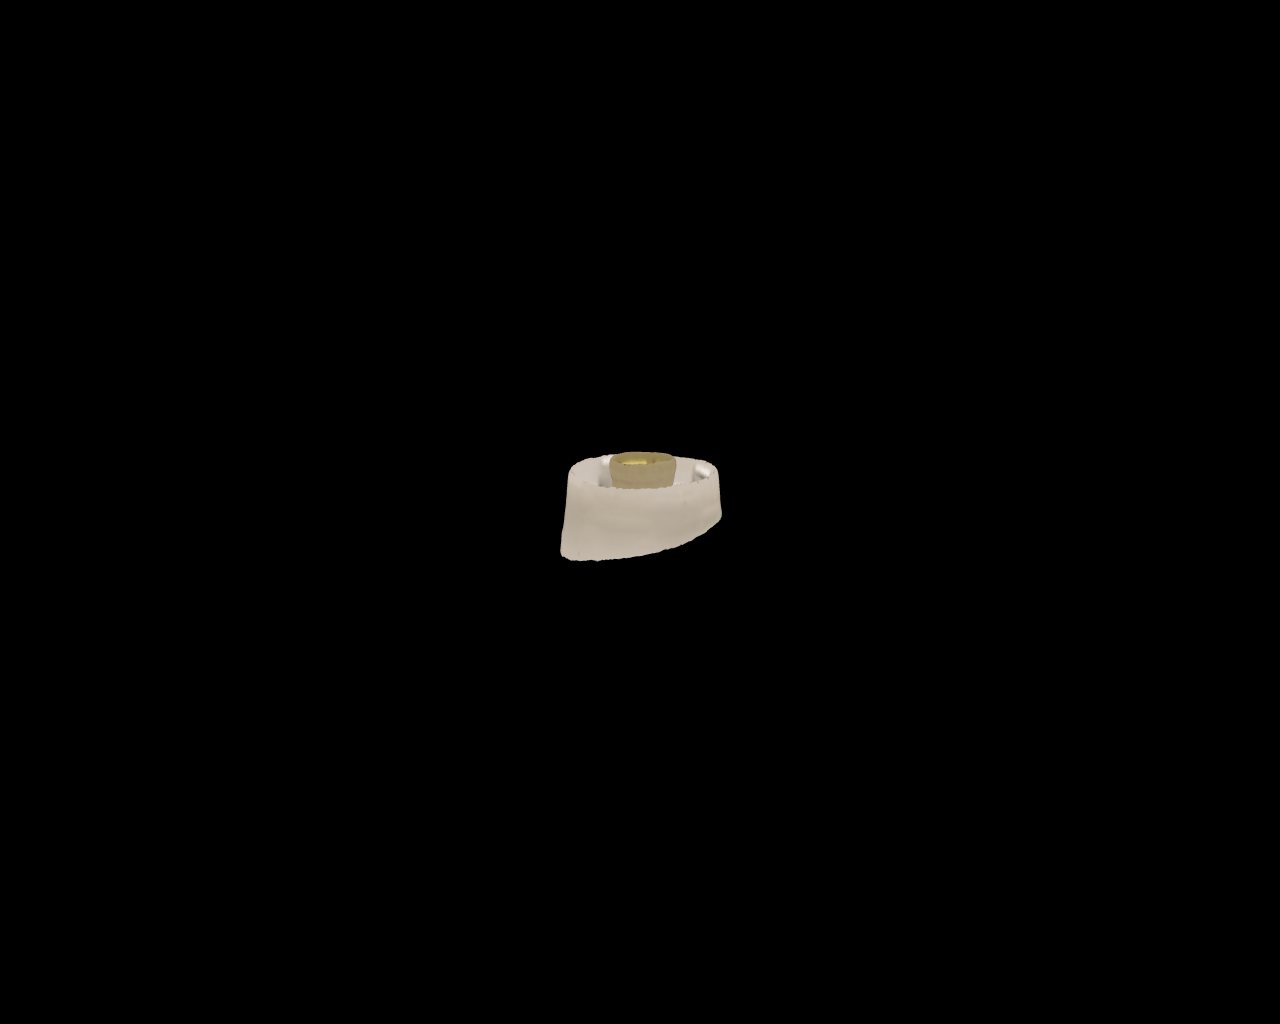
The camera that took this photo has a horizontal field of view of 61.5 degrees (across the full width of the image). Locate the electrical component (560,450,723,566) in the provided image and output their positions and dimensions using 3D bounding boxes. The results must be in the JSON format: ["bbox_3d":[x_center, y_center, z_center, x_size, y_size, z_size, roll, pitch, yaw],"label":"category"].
[{"bbox_3d":[0.001,-0.003,0.650,0.099,0.064,0.099,0,16,0],"label":"electrical component"}]
